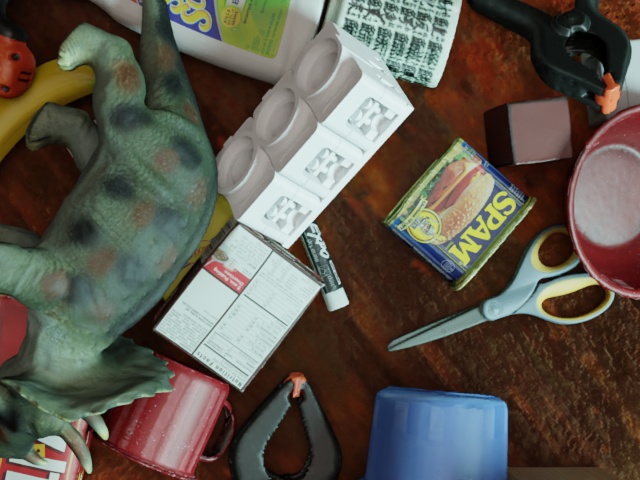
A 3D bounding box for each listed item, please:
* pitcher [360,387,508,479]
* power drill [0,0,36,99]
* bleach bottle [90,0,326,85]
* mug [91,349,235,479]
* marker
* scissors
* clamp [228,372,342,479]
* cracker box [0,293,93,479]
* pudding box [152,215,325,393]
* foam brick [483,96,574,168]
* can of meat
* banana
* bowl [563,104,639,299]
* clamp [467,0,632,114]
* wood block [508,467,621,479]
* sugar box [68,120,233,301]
[{"bbox_3d":[0.077,0.241,0.850,0.149,0.145,0.243,13,80,-48],"label":"pitcher"},{"bbox_3d":[-0.287,-0.224,0.841,0.184,0.057,0.188,23,102,10],"label":"power drill"},{"bbox_3d":[-0.124,-0.201,0.875,0.251,0.068,0.102,16,89,-1],"label":"bleach bottle"},{"bbox_3d":[-0.116,0.143,0.865,0.117,0.093,0.081,29,81,-34],"label":"mug"},{"bbox_3d":[-0.006,0.001,0.902,0.020,0.020,0.121,-22,91,-4],"label":"marker"},{"bbox_3d":[0.152,0.039,0.915,0.201,0.016,0.096,-5,88,-5],"label":"scissors"},{"bbox_3d":[-0.024,0.218,0.891,0.164,0.036,0.210,15,91,-7],"label":"clamp"},{"bbox_3d":[-0.286,0.118,0.854,0.213,0.072,0.164,12,89,-5],"label":"cracker box"},{"bbox_3d":[-0.065,0.050,0.846,0.090,0.039,0.113,38,94,-12],"label":"pudding box"},{"bbox_3d":[0.172,-0.088,0.887,0.053,0.078,0.051,-7,92,-4],"label":"foam brick"},{"bbox_3d":[0.115,-0.023,0.894,0.084,0.057,0.102,41,87,-1],"label":"can of meat"},{"bbox_3d":[-0.250,-0.088,0.866,0.198,0.070,0.037,-40,137,1],"label":"banana"},{"bbox_3d":[0.260,-0.034,0.892,0.161,0.055,0.162,-3,98,-20],"label":"bowl"},{"bbox_3d":[0.211,-0.176,0.877,0.120,0.039,0.171,-28,57,-4],"label":"clamp"},{"bbox_3d":[0.209,0.240,0.823,0.090,0.206,0.090,2,90,-5],"label":"wood block"},{"bbox_3d":[-0.124,-0.031,0.880,0.093,0.048,0.176,-33,94,-3],"label":"sugar box"}]
